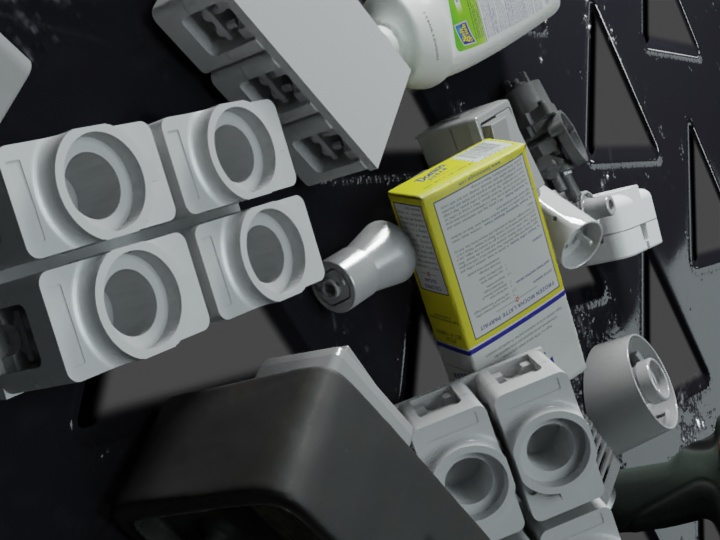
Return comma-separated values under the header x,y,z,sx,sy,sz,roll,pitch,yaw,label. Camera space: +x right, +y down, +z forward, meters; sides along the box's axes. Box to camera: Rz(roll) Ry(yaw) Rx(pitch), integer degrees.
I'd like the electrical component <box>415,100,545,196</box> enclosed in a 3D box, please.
x,y,z,sx,sy,sz,roll,pitch,yaw,label
0.095,-0.072,0.808,0.062,0.061,0.096,-35,108,-51,electrical component

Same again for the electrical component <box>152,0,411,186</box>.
x,y,z,sx,sy,sz,roll,pitch,yaw,label
-0.044,-0.133,0.641,0.150,0.062,0.089,47,46,-35,electrical component

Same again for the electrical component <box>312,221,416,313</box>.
x,y,z,sx,sy,sz,roll,pitch,yaw,label
0.000,0.000,0.678,0.065,0.044,0.044,-33,106,-47,electrical component

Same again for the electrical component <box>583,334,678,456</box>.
x,y,z,sx,sy,sz,roll,pitch,yaw,label
0.240,0.109,0.962,0.099,0.064,0.099,37,39,-37,electrical component

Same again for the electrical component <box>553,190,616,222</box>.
x,y,z,sx,sy,sz,roll,pitch,yaw,label
0.187,-0.049,0.920,0.048,0.062,0.048,20,64,-49,electrical component

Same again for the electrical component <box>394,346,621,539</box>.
x,y,z,sx,sy,sz,roll,pitch,yaw,label
0.105,0.159,0.696,0.060,0.105,0.186,-128,-163,-75,electrical component

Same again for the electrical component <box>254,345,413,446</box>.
x,y,z,sx,sy,sz,roll,pitch,yaw,label
-0.022,0.084,0.605,0.096,0.062,0.061,51,44,-31,electrical component

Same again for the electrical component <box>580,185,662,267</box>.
x,y,z,sx,sy,sz,roll,pitch,yaw,label
0.233,-0.043,0.987,0.095,0.054,0.059,-17,94,-53,electrical component

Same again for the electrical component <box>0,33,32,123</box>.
x,y,z,sx,sy,sz,roll,pitch,yaw,label
-0.187,-0.069,0.440,0.059,0.054,0.095,46,47,-36,electrical component

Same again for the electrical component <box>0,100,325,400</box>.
x,y,z,sx,sy,sz,roll,pitch,yaw,label
-0.101,-0.019,0.533,0.186,0.060,0.105,-24,99,-53,electrical component

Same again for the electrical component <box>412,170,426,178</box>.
x,y,z,sx,sy,sz,roll,pitch,yaw,label
0.048,-0.054,0.763,0.061,0.035,0.035,-2,81,-51,electrical component

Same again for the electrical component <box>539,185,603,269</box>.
x,y,z,sx,sy,sz,roll,pitch,yaw,label
0.145,-0.023,0.856,0.043,0.077,0.079,-11,128,-36,electrical component
